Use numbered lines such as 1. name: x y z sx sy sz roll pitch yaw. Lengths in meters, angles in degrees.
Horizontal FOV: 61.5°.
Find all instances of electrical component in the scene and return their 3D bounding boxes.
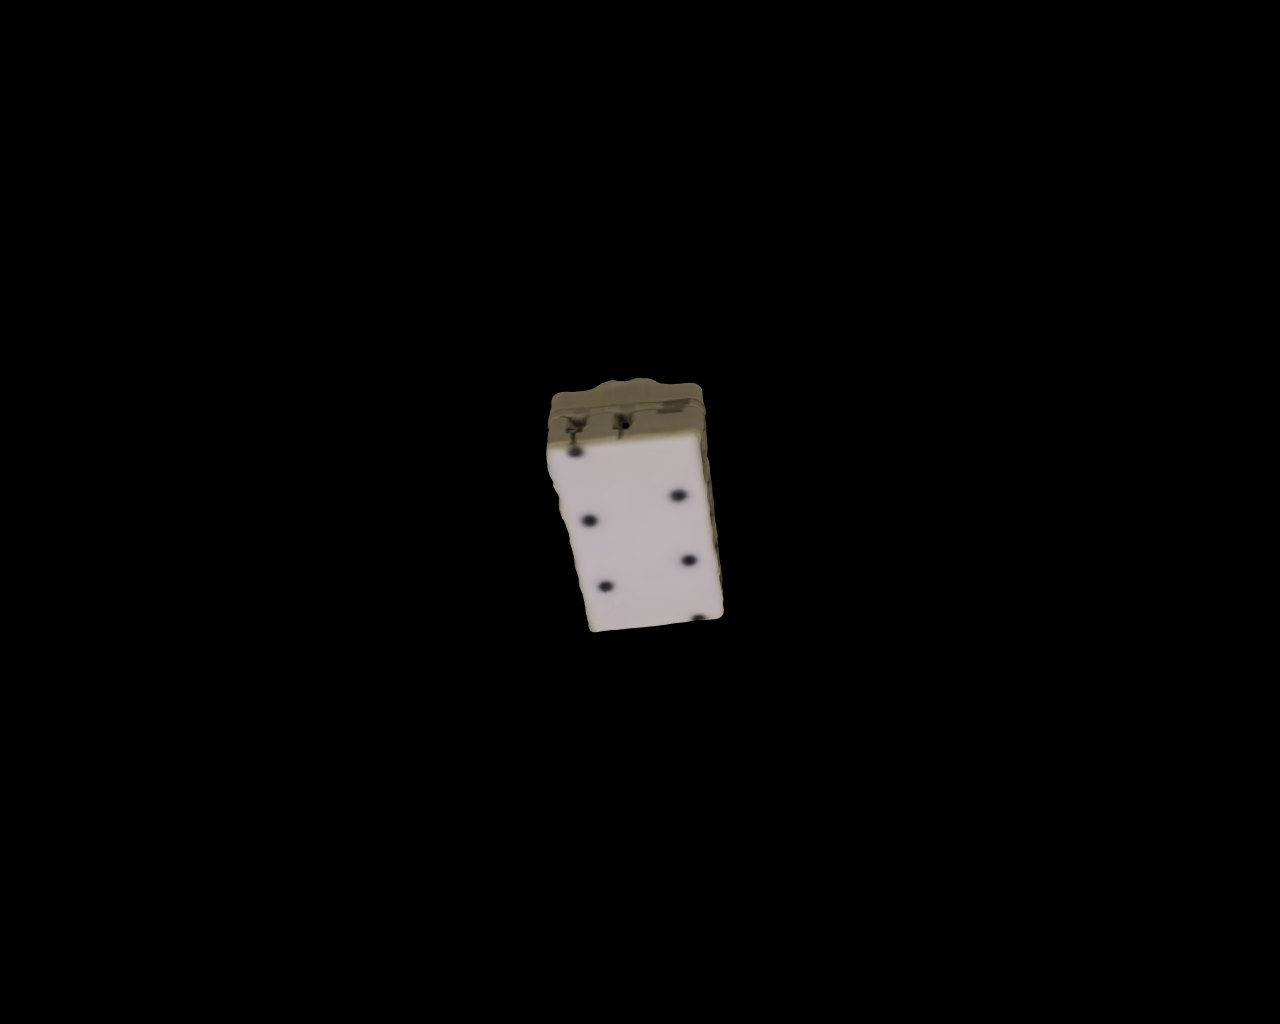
1. electrical component: 0.001 -0.003 0.650 0.089 0.150 0.062 -5 39 5
